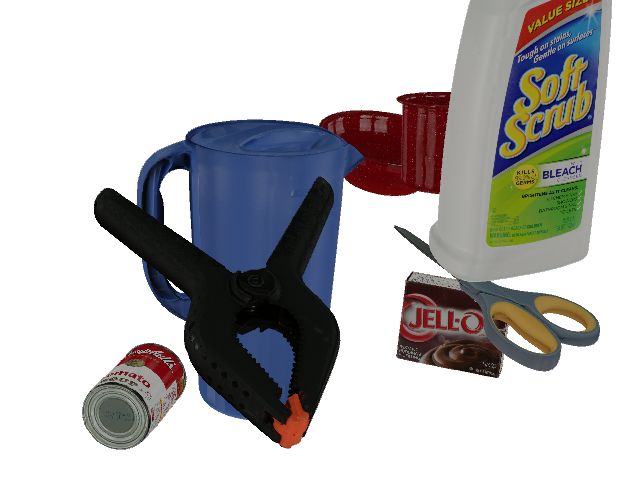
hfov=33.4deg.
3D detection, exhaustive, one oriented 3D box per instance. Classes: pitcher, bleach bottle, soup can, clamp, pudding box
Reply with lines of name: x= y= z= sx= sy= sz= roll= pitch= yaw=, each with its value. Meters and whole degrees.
pitcher: x=-0.058 y=0.024 z=0.899 sx=0.149 sy=0.243 sz=0.144 roll=11 pitch=20 yaw=24
bleach bottle: x=0.119 y=-0.102 z=0.629 sx=0.102 sy=0.251 sz=0.068 roll=-10 pitch=29 yaw=-14
soup can: x=-0.176 y=0.147 z=1.015 sx=0.068 sy=0.068 sz=0.102 roll=0 pitch=15 yaw=13
clamp: x=-0.054 y=0.034 z=0.661 sx=0.164 sy=0.210 sz=0.036 roll=0 pitch=-44 yaw=-15
pudding box: x=0.141 y=0.088 z=1.123 sx=0.113 sy=0.090 sz=0.039 roll=9 pitch=21 yaw=12

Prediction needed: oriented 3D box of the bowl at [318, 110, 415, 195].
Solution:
bowl: x=0.074 y=-0.094 z=1.211 sx=0.162 sy=0.055 sz=0.162 roll=7 pitch=27 yaw=-4

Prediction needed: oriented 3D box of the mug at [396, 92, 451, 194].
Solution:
mug: x=0.127 y=-0.089 z=0.973 sx=0.117 sy=0.081 sz=0.093 roll=4 pitch=16 yaw=13

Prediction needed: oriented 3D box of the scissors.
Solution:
scissors: x=0.139 y=0.035 z=0.826 sx=0.096 sy=0.016 sz=0.202 roll=-4 pitch=31 yaw=-20
